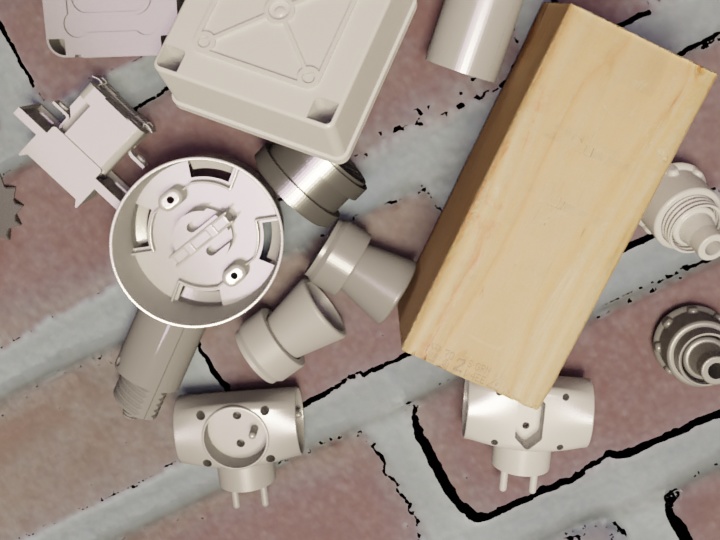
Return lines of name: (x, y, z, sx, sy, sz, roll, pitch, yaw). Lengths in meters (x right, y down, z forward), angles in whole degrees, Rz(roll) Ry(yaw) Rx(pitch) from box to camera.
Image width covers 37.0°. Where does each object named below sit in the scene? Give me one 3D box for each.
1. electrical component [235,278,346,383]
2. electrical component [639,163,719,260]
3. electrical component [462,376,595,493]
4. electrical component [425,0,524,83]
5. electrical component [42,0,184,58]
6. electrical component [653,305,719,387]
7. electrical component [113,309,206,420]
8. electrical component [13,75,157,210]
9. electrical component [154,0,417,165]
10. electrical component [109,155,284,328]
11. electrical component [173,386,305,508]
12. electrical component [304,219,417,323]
electrical component: (-0.043, 0.038, 0.667, 0.055, 0.045, 0.045, -36, 100, 10)
electrical component: (0.191, -0.030, 0.628, 0.048, 0.062, 0.048, -8, 127, -11)
electrical component: (0.103, 0.104, 0.678, 0.077, 0.043, 0.079, 4, 104, 1)
electrical component: (0.071, -0.153, 0.615, 0.043, 0.043, 0.081, 18, 104, -2)
electrical component: (-0.137, -0.178, 0.610, 0.078, 0.057, 0.113, -1, 104, 3)
electrical component: (0.207, 0.051, 0.651, 0.048, 0.062, 0.048, 1, 104, 2)
electrical component: (-0.130, 0.057, 0.676, 0.043, 0.043, 0.081, 25, 104, -4)
electrical component: (-0.161, -0.078, 0.645, 0.081, 0.042, 0.064, 44, 98, -9)
electrical component: (-0.039, -0.128, 0.589, 0.109, 0.056, 0.108, 21, 78, 13)
electrical component: (-0.094, -0.020, 0.644, 0.099, 0.064, 0.099, 1, 104, 2)
electrical component: (-0.074, 0.116, 0.687, 0.077, 0.044, 0.079, -5, 104, 4)
electrical component: (0.000, 0.000, 0.655, 0.055, 0.045, 0.045, 32, 103, -5)
